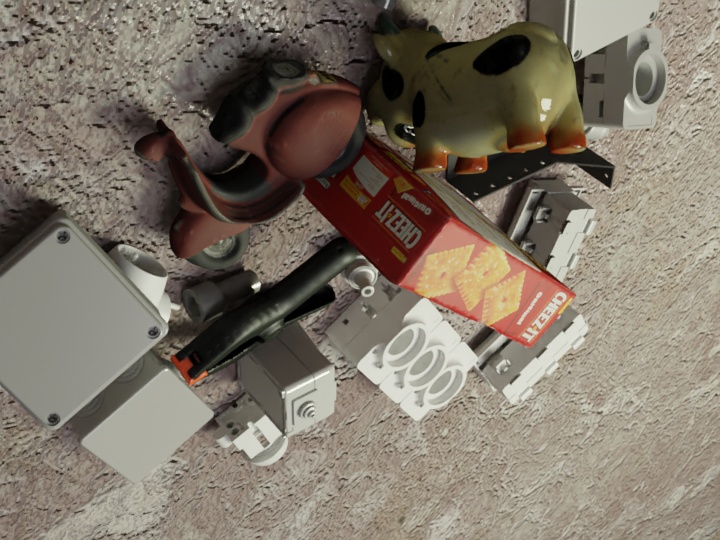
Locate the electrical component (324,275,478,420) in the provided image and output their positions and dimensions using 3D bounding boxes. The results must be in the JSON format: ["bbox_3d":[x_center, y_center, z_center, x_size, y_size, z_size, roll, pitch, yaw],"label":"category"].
[{"bbox_3d":[0.046,0.077,1.045,0.089,0.062,0.150,-45,142,-2],"label":"electrical component"}]

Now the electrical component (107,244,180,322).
[{"bbox_3d":[-0.171,0.028,0.814,0.079,0.043,0.077,21,108,-50],"label":"electrical component"}]

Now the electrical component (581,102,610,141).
[{"bbox_3d":[0.212,-0.143,1.027,0.061,0.035,0.035,3,121,-42],"label":"electrical component"}]

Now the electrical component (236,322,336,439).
[{"bbox_3d":[-0.059,0.094,0.934,0.061,0.096,0.061,-25,137,-28],"label":"electrical component"}]

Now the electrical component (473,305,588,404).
[{"bbox_3d":[0.186,0.082,1.179,0.121,0.063,0.078,-44,142,-3],"label":"electrical component"}]

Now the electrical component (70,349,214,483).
[{"bbox_3d":[-0.182,0.114,0.876,0.100,0.048,0.099,-41,142,-7],"label":"electrical component"}]

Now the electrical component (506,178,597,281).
[{"bbox_3d":[0.183,-0.024,1.082,0.079,0.063,0.121,-5,127,-40],"label":"electrical component"}]

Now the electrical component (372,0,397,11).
[{"bbox_3d":[0.027,-0.220,0.779,0.043,0.043,0.062,-5,127,-40],"label":"electrical component"}]

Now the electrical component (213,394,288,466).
[{"bbox_3d":[-0.096,0.148,0.990,0.066,0.048,0.055,-39,134,-10],"label":"electrical component"}]

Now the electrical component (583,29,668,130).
[{"bbox_3d":[0.243,-0.175,0.985,0.050,0.056,0.089,-9,105,-38],"label":"electrical component"}]

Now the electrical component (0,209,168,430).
[{"bbox_3d":[-0.208,0.033,0.738,0.109,0.056,0.108,-41,110,-4],"label":"electrical component"}]

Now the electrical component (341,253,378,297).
[{"bbox_3d":[0.000,0.000,0.932,0.035,0.061,0.035,-8,129,-10],"label":"electrical component"}]

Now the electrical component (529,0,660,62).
[{"bbox_3d":[0.200,-0.247,0.906,0.109,0.056,0.108,-29,139,-21],"label":"electrical component"}]
